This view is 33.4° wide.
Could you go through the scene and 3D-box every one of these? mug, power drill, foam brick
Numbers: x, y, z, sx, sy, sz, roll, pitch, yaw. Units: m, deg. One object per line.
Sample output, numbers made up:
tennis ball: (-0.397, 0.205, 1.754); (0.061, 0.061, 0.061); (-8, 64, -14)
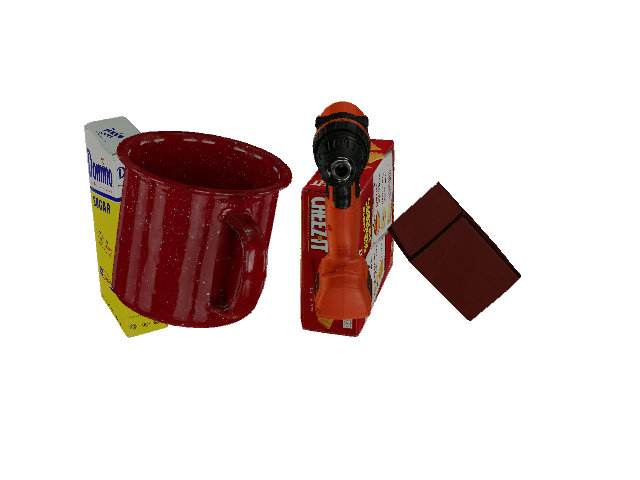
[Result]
mug: (-0.061, -0.001, 0.565); (0.093, 0.081, 0.117); (-5, 27, -35)
power drill: (0.022, -0.025, 0.994); (0.057, 0.188, 0.184); (2, 20, 3)
foam brick: (0.096, 0.009, 0.765); (0.078, 0.051, 0.053); (44, 9, -31)

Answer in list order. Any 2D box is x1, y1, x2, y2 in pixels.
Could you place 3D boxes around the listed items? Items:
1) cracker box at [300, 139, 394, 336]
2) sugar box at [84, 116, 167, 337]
cracker box: (0.033, -0.011, 1.206); (0.072, 0.164, 0.213); (5, 21, 13)
sugar box: (-0.174, -0.013, 0.952); (0.048, 0.176, 0.093); (-14, 28, -23)
